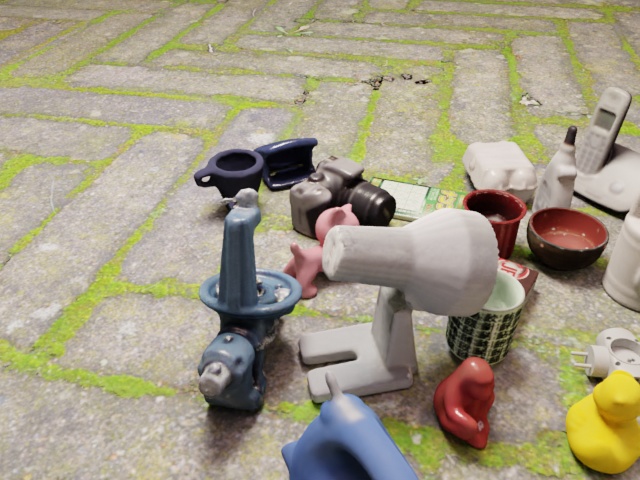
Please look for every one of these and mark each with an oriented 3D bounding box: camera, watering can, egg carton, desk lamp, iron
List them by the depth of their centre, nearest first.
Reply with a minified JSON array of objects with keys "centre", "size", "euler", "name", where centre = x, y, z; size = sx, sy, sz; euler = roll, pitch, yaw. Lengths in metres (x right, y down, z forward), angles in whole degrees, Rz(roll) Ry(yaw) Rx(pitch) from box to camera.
[{"centre":[0.064,0.233,0.481],"size":[0.119,0.141,0.257],"euler":[-20,41,-24],"name":"iron"},{"centre":[0.080,0.068,0.643],"size":[0.203,0.214,0.117],"euler":[-9,37,-11],"name":"desk lamp"},{"centre":[0.450,-0.001,0.748],"size":[0.100,0.194,0.173],"euler":[5,37,8],"name":"watering can"},{"centre":[0.043,-0.067,0.919],"size":[0.136,0.101,0.143],"euler":[27,45,32],"name":"camera"},{"centre":[0.314,-0.122,1.015],"size":[0.107,0.069,0.150],"euler":[-3,37,-4],"name":"egg carton"}]

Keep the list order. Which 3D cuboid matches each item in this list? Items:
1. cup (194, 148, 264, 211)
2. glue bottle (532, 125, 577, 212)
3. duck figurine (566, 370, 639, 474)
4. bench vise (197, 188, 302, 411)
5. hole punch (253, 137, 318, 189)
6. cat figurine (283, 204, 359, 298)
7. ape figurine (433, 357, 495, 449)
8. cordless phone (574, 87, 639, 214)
[{"centre":[-0.148,-0.089,0.954],"size":[0.118,0.095,0.091],"euler":[-19,41,-23],"name":"cup"},{"centre":[0.375,-0.097,0.895],"size":[0.037,0.173,0.078],"euler":[-1,37,-1],"name":"glue bottle"},{"centre":[0.304,0.181,0.595],"size":[0.077,0.086,0.105],"euler":[20,41,25],"name":"duck figurine"},{"centre":[-0.078,0.068,0.639],"size":[0.121,0.220,0.207],"euler":[-4,37,-5],"name":"bench vise"},{"centre":[-0.066,-0.157,1.048],"size":[0.109,0.091,0.100],"euler":[-15,39,-19],"name":"hole punch"},{"centre":[0.007,0.003,0.811],"size":[0.128,0.118,0.067],"euler":[-25,43,-29],"name":"cat figurine"},{"centre":[0.161,0.164,0.614],"size":[0.078,0.092,0.076],"euler":[-26,43,-30],"name":"ape figurine"},{"centre":[0.499,-0.149,0.953],"size":[0.094,0.185,0.147],"euler":[-23,42,-27],"name":"cordless phone"}]
